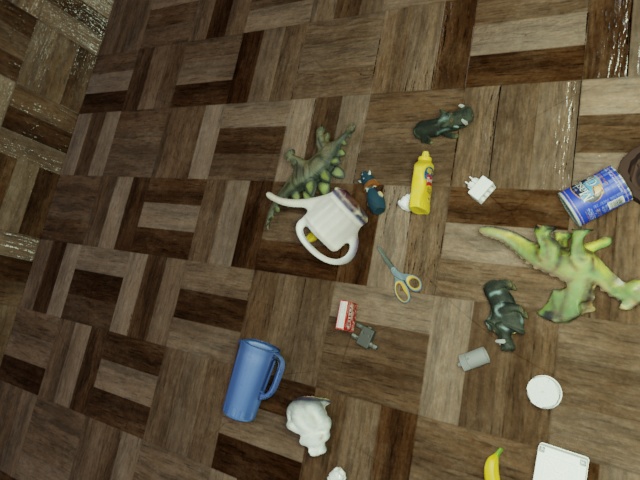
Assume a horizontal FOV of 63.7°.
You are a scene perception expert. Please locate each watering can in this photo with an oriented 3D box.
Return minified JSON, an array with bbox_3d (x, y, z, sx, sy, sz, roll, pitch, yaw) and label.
[{"bbox_3d":[0.005,-0.084,1.661,0.224,0.104,0.348,-43,87,4],"label":"watering can"}]

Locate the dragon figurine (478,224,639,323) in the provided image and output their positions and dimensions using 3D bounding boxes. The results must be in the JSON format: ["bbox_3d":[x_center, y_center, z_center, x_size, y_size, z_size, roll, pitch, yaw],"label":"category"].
[{"bbox_3d":[0.607,0.090,1.314,0.410,0.121,0.244,4,84,32],"label":"dragon figurine"}]

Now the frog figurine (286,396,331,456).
[{"bbox_3d":[-0.033,0.547,1.517,0.137,0.120,0.163,-3,61,9],"label":"frog figurine"}]
